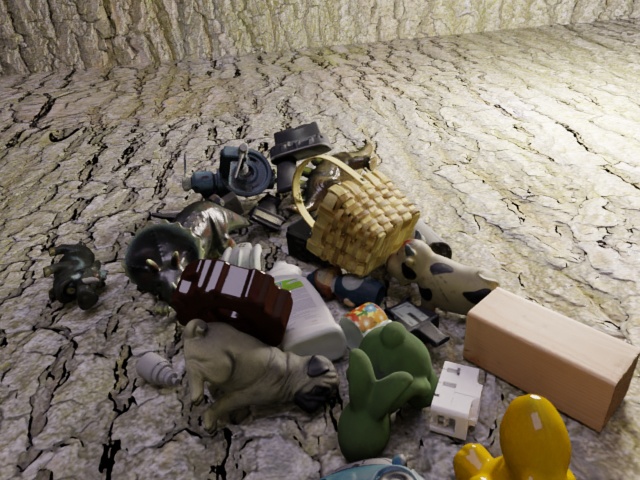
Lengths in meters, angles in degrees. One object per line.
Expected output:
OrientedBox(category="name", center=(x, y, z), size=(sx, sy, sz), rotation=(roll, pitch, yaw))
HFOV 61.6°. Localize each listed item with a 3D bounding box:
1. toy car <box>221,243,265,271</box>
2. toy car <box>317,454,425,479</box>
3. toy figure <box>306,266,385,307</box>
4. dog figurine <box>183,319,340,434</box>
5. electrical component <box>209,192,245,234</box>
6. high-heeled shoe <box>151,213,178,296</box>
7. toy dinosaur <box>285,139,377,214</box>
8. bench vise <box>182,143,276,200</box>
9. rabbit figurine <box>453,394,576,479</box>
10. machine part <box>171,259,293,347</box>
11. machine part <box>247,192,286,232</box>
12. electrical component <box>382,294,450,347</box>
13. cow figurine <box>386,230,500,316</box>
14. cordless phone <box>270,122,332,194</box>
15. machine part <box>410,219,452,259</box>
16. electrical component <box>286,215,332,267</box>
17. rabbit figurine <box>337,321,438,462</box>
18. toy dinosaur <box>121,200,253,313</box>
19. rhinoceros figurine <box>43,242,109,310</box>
OrientedBox(category="toy car", center=(-0.137, 0.089, 0.918), size=(0.074, 0.056, 0.202), rotation=(-6, 55, 9))
OrientedBox(category="toy car", center=(0.055, 0.292, 0.588), size=(0.162, 0.109, 0.103), rotation=(-10, 7, 13))
OrientedBox(category="toy figure", center=(0.039, 0.080, 0.957), size=(0.155, 0.057, 0.064), rotation=(14, 25, 28))
OrientedBox(category="dog figurine", center=(-0.077, 0.165, 0.736), size=(0.191, 0.172, 0.121), rotation=(-13, 41, -1))
OrientedBox(category="electrical component", center=(-0.203, -0.058, 1.175), size=(0.078, 0.102, 0.045), rotation=(-28, 42, -17))
OrientedBox(category="high-heeled shoe", center=(-0.280, 0.027, 1.101), size=(0.145, 0.086, 0.249), rotation=(15, 43, -28))
OrientedBox(category="toy dinosaur", center=(0.046, -0.161, 1.302), size=(0.199, 0.104, 0.471), rotation=(13, 31, 31))
OrientedBox(category="bench vise", center=(-0.205, -0.158, 1.218), size=(0.224, 0.240, 0.129), rotation=(7, 73, -10))
OrientedBox(category="rabbit figurine", center=(0.212, 0.246, 0.561), size=(0.122, 0.173, 0.162), rotation=(4, 28, 6))
OrientedBox(category="machine part", center=(-0.125, 0.099, 0.772), size=(0.180, 0.179, 0.056), rotation=(4, 52, 13))
OrientedBox(category="machine part", center=(-0.118, -0.062, 1.205), size=(0.084, 0.039, 0.139), rotation=(19, 25, -10))
OrientedBox(category="electrical component", center=(0.153, 0.141, 0.851), size=(0.075, 0.047, 0.119), rotation=(-25, 38, -28))
OrientedBox(category="cow figurine", center=(0.202, 0.063, 0.898), size=(0.195, 0.127, 0.085), rotation=(16, 34, 26))
OrientedBox(category="cordless phone", center=(-0.042, -0.179, 1.224), size=(0.147, 0.088, 0.184), rotation=(-14, 40, 7))
OrientedBox(category="machine part", center=(0.182, -0.003, 1.052), size=(0.079, 0.079, 0.243), rotation=(-16, 34, -17))
OrientedBox(category="electrical component", center=(-0.002, -0.003, 1.095), size=(0.134, 0.058, 0.115), rotation=(23, 39, 36))
OrientedBox(category="rabbit figurine", center=(0.082, 0.202, 0.692), size=(0.121, 0.158, 0.170), rotation=(19, 53, 17))
OrientedBox(category="toy dinosaur", center=(-0.226, 0.001, 0.992), size=(0.131, 0.191, 0.405), rotation=(5, 34, 11))
OrientedBox(category="rhinoceros figurine", center=(-0.465, 0.071, 1.030), size=(0.112, 0.073, 0.190), rotation=(-7, 29, -24))
